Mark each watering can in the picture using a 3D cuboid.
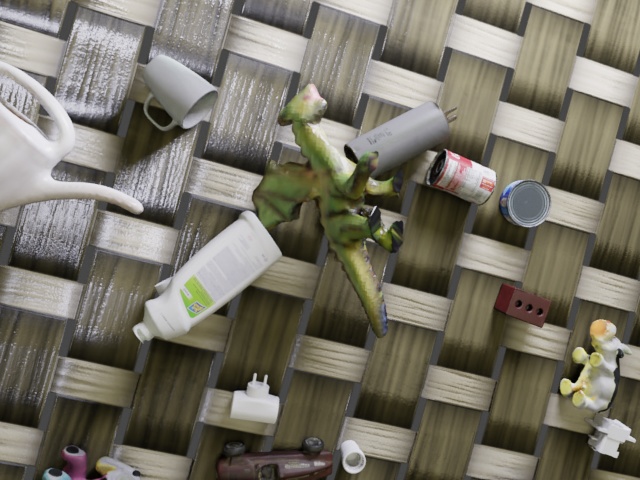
[{"bbox_3d":[-0.458,-0.110,0.778,0.225,0.104,0.346,-44,96,-3],"label":"watering can"}]

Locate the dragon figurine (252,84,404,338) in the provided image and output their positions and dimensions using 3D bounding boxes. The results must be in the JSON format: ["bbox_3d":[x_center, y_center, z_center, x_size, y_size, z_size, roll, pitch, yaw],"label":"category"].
[{"bbox_3d":[0.003,-0.042,0.837,0.243,0.123,0.405,9,107,26],"label":"dragon figurine"}]
